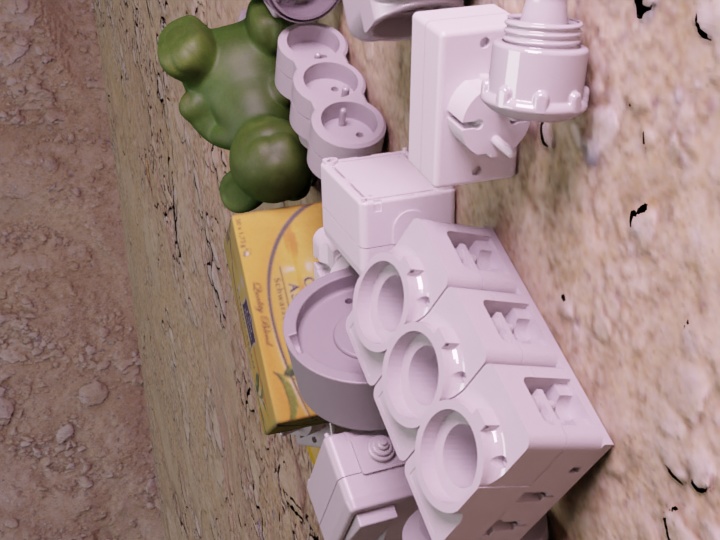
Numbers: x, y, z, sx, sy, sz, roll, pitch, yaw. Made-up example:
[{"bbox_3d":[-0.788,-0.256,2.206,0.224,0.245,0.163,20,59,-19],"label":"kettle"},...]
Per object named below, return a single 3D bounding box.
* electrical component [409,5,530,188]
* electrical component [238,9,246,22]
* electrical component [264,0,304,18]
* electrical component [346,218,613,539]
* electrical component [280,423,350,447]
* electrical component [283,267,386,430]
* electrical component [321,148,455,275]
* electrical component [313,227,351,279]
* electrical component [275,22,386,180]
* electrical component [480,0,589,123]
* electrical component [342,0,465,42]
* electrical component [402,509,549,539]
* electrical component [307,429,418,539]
[{"bbox_3d":[0.060,-0.080,0.538,0.075,0.047,0.083,-126,31,-55],"label":"electrical component"},{"bbox_3d":[-0.088,-0.202,0.952,0.062,0.043,0.043,104,151,-54],"label":"electrical component"},{"bbox_3d":[-0.079,-0.238,0.850,0.083,0.076,0.047,-118,25,-46],"label":"electrical component"},{"bbox_3d":[0.052,0.056,0.567,0.089,0.062,0.150,-57,41,35],"label":"electrical component"},{"bbox_3d":[-0.041,0.118,0.902,0.047,0.077,0.065,-1,100,41],"label":"electrical component"},{"bbox_3d":[0.007,0.054,0.689,0.108,0.108,0.060,-119,19,-47],"label":"electrical component"},{"bbox_3d":[0.014,-0.036,0.685,0.096,0.062,0.061,-131,35,-59],"label":"electrical component"},{"bbox_3d":[0.000,0.000,0.760,0.057,0.058,0.078,-124,29,-59],"label":"electrical component"},{"bbox_3d":[-0.026,-0.110,0.787,0.073,0.052,0.138,101,154,-49],"label":"electrical component"},{"bbox_3d":[0.080,-0.098,0.474,0.048,0.048,0.062,-133,44,-61],"label":"electrical component"},{"bbox_3d":[0.025,-0.164,0.594,0.095,0.054,0.059,151,108,-72],"label":"electrical component"},{"bbox_3d":[0.066,0.160,0.599,0.080,0.080,0.051,-144,42,-66],"label":"electrical component"},{"bbox_3d":[0.009,0.139,0.690,0.096,0.062,0.061,108,146,-54],"label":"electrical component"}]
